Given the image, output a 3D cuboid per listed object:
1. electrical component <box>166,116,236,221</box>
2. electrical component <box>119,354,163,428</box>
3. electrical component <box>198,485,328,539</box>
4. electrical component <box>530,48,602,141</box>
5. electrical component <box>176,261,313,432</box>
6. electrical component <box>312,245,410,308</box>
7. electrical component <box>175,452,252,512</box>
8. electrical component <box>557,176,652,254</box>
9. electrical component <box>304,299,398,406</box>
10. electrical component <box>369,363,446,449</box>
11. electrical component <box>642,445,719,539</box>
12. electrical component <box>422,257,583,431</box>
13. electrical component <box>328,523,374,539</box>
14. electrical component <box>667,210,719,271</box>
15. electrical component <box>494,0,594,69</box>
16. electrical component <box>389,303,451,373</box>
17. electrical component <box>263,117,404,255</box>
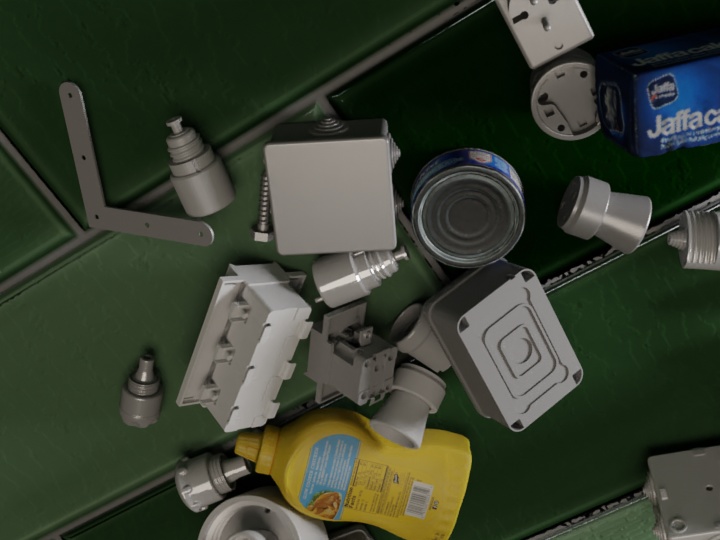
[{"bbox_3d":[-0.121,-0.075,0.788,0.040,0.040,0.078,-16,116,12],"label":"electrical component"},{"bbox_3d":[-0.179,0.098,0.888,0.035,0.035,0.061,12,116,-2],"label":"electrical component"},{"bbox_3d":[-0.087,0.239,0.911,0.108,0.060,0.108,-3,82,20],"label":"electrical component"},{"bbox_3d":[0.144,-0.123,0.741,0.055,0.047,0.055,2,118,3],"label":"electrical component"},{"bbox_3d":[-0.086,0.062,0.839,0.079,0.063,0.121,-4,128,-41],"label":"electrical component"},{"bbox_3d":[0.000,0.000,0.820,0.078,0.040,0.040,-21,114,14],"label":"electrical component"},{"bbox_3d":[-0.124,0.176,0.921,0.062,0.048,0.048,-22,114,7],"label":"electrical component"},{"bbox_3d":[0.178,-0.041,0.784,0.055,0.045,0.045,19,117,-6],"label":"electrical component"},{"bbox_3d":[-0.006,0.070,0.839,0.064,0.042,0.081,31,127,37],"label":"electrical component"},{"bbox_3d":[0.039,0.108,0.855,0.045,0.055,0.045,25,160,10],"label":"electrical component"},{"bbox_3d":[0.284,0.190,0.869,0.100,0.099,0.048,-11,129,10],"label":"electrical component"},{"bbox_3d":[0.108,0.055,0.817,0.078,0.057,0.113,-36,114,-15],"label":"electrical component"},{"bbox_3d":[-0.021,0.297,0.970,0.109,0.056,0.108,-24,114,16],"label":"electrical component"},{"bbox_3d":[0.268,-0.021,0.789,0.081,0.043,0.043,3,118,2],"label":"electrical component"},{"bbox_3d":[0.115,-0.175,0.700,0.047,0.075,0.083,-26,113,16],"label":"electrical component"},{"bbox_3d":[0.052,0.054,0.847,0.046,0.040,0.040,37,114,-20],"label":"electrical component"},{"bbox_3d":[-0.019,-0.062,0.784,0.100,0.048,0.099,-3,118,5],"label":"electrical component"}]
